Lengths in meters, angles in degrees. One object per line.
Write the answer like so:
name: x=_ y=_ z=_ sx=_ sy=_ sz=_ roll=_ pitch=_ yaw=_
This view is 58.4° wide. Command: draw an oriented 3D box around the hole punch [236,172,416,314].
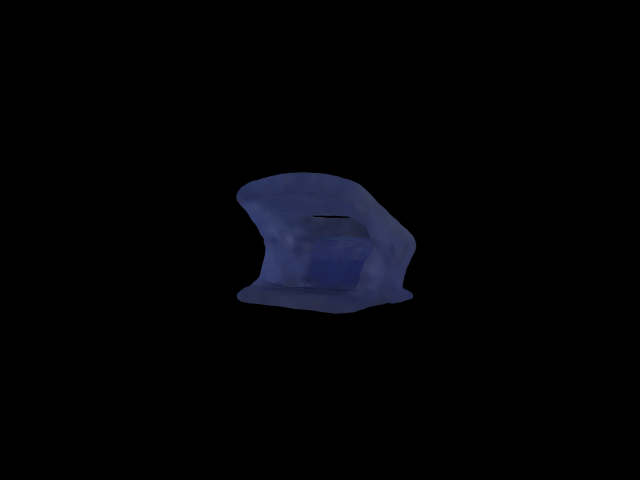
hole punch: x=0.004 y=0.001 z=0.400 sx=0.108 sy=0.091 sz=0.101 roll=2 pitch=3 yaw=36
